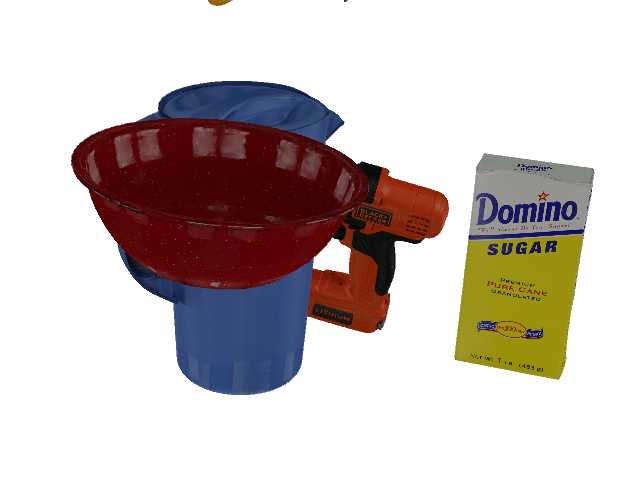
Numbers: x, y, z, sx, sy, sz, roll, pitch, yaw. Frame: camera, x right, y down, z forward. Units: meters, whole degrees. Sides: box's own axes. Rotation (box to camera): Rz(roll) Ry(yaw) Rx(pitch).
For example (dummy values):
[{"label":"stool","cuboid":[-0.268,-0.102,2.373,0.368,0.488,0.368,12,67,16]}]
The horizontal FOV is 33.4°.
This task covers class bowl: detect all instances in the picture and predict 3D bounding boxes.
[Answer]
[{"label":"bowl","cuboid":[-0.057,-0.017,0.591,0.162,0.055,0.162,6,23,-3]}]

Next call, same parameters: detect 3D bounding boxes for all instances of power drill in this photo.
[{"label":"power drill","cuboid":[0.017,0.001,1.044,0.184,0.057,0.188,17,-44,3]}]

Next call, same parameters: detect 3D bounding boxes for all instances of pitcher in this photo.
[{"label":"pitcher","cuboid":[-0.074,0.000,0.865,0.149,0.243,0.144,11,25,17]}]

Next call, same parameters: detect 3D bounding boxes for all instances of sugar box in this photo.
[{"label":"sugar box","cuboid":[0.167,0.022,0.885,0.093,0.176,0.048,9,25,15]}]

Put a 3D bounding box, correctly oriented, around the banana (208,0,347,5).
[{"label":"banana","cuboid":[-0.046,-0.261,1.030,0.197,0.070,0.037,-17,-29,-45]}]
